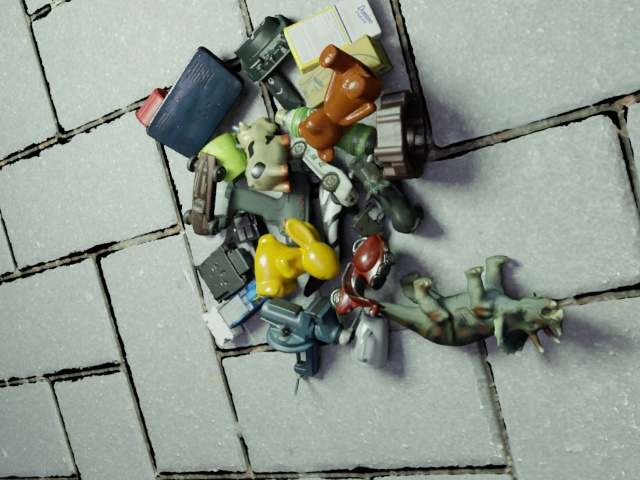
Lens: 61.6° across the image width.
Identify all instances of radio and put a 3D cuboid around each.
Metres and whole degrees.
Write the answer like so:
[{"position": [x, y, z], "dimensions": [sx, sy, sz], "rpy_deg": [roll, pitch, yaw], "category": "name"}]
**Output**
[{"position": [-0.279, -0.305, 1.216], "dimensions": [0.131, 0.073, 0.229], "rpy_deg": [33, 108, -18], "category": "radio"}]

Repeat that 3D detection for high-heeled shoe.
[{"position": [-0.002, -0.004, 1.169], "dimensions": [0.145, 0.086, 0.248], "rpy_deg": [39, 101, 5], "category": "high-heeled shoe"}]

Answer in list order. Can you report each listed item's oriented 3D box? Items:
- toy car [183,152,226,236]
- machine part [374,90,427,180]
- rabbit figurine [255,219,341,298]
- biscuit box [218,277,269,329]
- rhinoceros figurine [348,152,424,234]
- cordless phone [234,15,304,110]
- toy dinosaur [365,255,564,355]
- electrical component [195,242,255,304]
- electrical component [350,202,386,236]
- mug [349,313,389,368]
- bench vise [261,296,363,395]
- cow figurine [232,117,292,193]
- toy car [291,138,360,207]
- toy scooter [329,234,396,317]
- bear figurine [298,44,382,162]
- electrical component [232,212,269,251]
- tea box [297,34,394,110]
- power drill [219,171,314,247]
[{"position": [-0.266, -0.099, 1.221], "dimensions": [0.089, 0.053, 0.202], "rpy_deg": [25, 123, 22], "category": "toy car"}, {"position": [0.156, -0.197, 1.023], "dimensions": [0.056, 0.179, 0.179], "rpy_deg": [1, 99, 27], "category": "machine part"}, {"position": [-0.040, 0.040, 1.116], "dimensions": [0.173, 0.122, 0.162], "rpy_deg": [-2, 82, 22], "category": "rabbit figurine"}, {"position": [-0.150, 0.129, 1.276], "dimensions": [0.202, 0.063, 0.059], "rpy_deg": [-40, 81, 24], "category": "biscuit box"}, {"position": [0.129, -0.092, 1.084], "dimensions": [0.073, 0.112, 0.190], "rpy_deg": [-37, 91, 27], "category": "rhinoceros figurine"}, {"position": [-0.079, -0.373, 1.159], "dimensions": [0.146, 0.089, 0.184], "rpy_deg": [-39, 94, 23], "category": "cordless phone"}, {"position": [0.273, 0.148, 1.062], "dimensions": [0.405, 0.131, 0.192], "rpy_deg": [-15, 92, 32], "category": "toy dinosaur"}, {"position": [-0.222, 0.074, 1.302], "dimensions": [0.134, 0.058, 0.115], "rpy_deg": [-37, 85, 26], "category": "electrical component"}, {"position": [0.095, -0.029, 1.125], "dimensions": [0.063, 0.021, 0.094], "rpy_deg": [38, 83, -20], "category": "electrical component"}, {"position": [0.105, 0.214, 1.155], "dimensions": [0.081, 0.109, 0.107], "rpy_deg": [9, 90, 28], "category": "mug"}, {"position": [-0.028, 0.226, 1.212], "dimensions": [0.224, 0.129, 0.240], "rpy_deg": [8, 123, 14], "category": "bench vise"}, {"position": [-0.124, -0.187, 1.153], "dimensions": [0.127, 0.195, 0.085], "rpy_deg": [-2, 143, -1], "category": "cow figurine"}, {"position": [0.006, -0.143, 1.112], "dimensions": [0.056, 0.073, 0.202], "rpy_deg": [-40, 58, -1], "category": "toy car"}, {"position": [0.096, 0.082, 1.066], "dimensions": [0.183, 0.075, 0.135], "rpy_deg": [-62, 32, 5], "category": "toy scooter"}, {"position": [0.019, -0.246, 1.008], "dimensions": [0.196, 0.132, 0.120], "rpy_deg": [-43, 71, 26], "category": "bear figurine"}, {"position": [-0.164, -0.014, 1.266], "dimensions": [0.075, 0.048, 0.119], "rpy_deg": [-13, 92, 26], "category": "electrical component"}, {"position": [0.052, -0.333, 1.085], "dimensions": [0.170, 0.098, 0.068], "rpy_deg": [-27, 88, 24], "category": "tea box"}, {"position": [-0.115, -0.043, 1.190], "dimensions": [0.207, 0.086, 0.231], "rpy_deg": [9, 94, 5], "category": "power drill"}]
